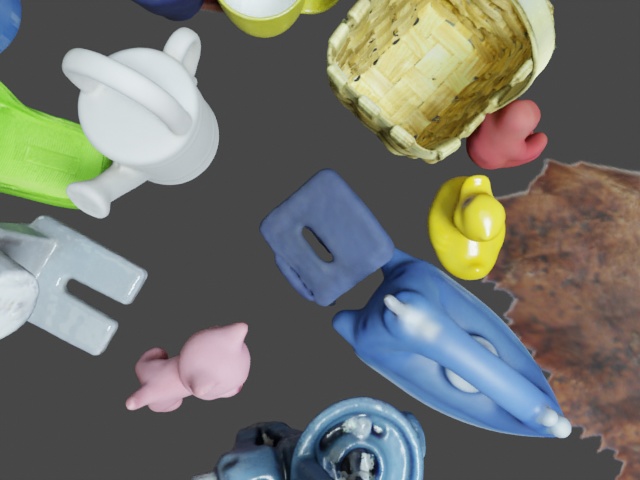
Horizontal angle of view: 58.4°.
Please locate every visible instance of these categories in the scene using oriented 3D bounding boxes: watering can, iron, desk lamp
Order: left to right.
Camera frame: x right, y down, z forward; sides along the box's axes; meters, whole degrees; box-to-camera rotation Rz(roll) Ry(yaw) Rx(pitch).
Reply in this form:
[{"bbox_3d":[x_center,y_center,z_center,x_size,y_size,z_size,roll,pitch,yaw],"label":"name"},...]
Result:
[{"bbox_3d":[-0.275,0.016,0.468,0.203,0.213,0.118,28,87,0],"label":"desk lamp"},{"bbox_3d":[-0.151,-0.102,0.486,0.101,0.194,0.173,5,87,-1],"label":"watering can"},{"bbox_3d":[0.142,0.115,0.514,0.258,0.141,0.119,35,87,0],"label":"iron"}]

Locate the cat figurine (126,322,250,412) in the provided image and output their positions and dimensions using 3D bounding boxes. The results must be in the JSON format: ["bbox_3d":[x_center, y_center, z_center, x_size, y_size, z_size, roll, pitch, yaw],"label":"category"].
[{"bbox_3d":[-0.114,0.119,0.517,0.128,0.117,0.067,-24,88,-3],"label":"cat figurine"}]

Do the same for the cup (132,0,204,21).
[{"bbox_3d":[-0.154,-0.258,0.542,0.118,0.095,0.092,39,87,0],"label":"cup"}]

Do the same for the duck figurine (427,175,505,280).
[{"bbox_3d":[0.147,-0.014,0.547,0.077,0.086,0.105,-3,88,-2],"label":"duck figurine"}]

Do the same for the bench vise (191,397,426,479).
[{"bbox_3d":[0.000,0.210,0.466,0.207,0.219,0.121,-26,88,-3],"label":"bench vise"}]

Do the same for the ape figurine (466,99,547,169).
[{"bbox_3d":[0.182,-0.107,0.549,0.076,0.092,0.078,-32,89,-3],"label":"ape figurine"}]

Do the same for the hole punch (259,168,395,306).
[{"bbox_3d":[0.005,0.002,0.539,0.101,0.091,0.109,-39,89,-3],"label":"hole punch"}]
